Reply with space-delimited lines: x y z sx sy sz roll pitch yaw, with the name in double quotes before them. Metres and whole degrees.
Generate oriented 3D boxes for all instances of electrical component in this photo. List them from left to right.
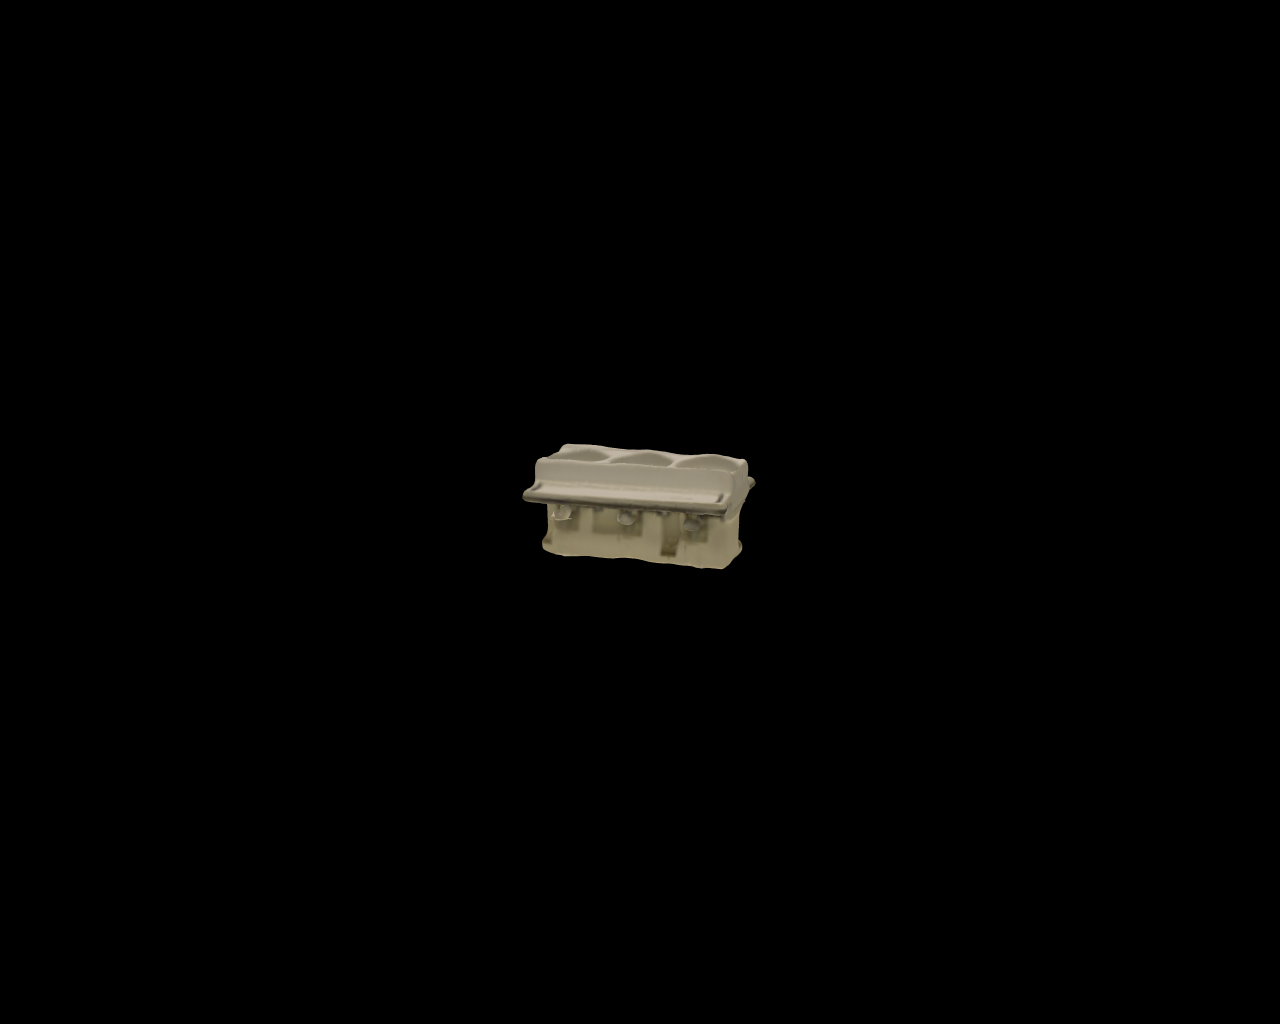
"electrical component" 0.001 -0.003 0.650 0.121 0.063 0.079 5 16 18
